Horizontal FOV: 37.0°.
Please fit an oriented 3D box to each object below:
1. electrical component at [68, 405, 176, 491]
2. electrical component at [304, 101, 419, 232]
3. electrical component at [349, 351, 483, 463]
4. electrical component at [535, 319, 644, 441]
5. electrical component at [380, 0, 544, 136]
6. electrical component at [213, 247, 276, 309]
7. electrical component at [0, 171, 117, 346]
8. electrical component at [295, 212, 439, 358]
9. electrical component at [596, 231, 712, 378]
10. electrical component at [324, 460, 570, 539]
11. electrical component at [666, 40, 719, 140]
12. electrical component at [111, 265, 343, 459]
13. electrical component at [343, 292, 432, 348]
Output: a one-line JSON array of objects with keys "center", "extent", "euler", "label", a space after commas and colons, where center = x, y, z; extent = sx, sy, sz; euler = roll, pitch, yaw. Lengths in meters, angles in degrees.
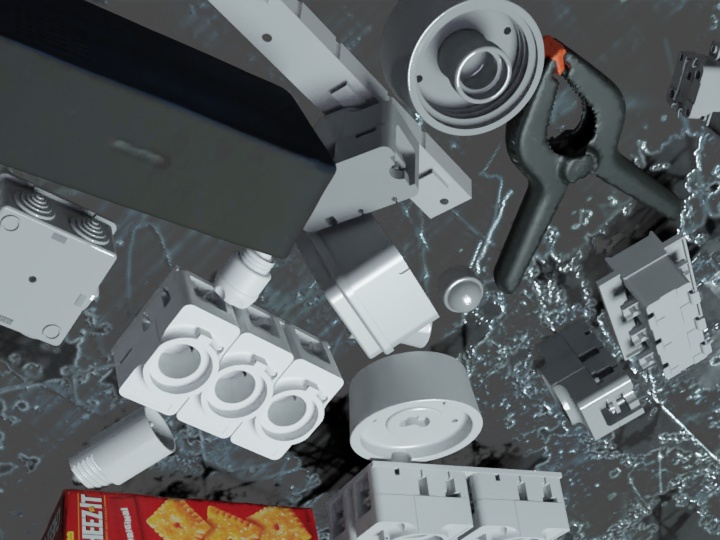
[{"center": [-0.190, 0.144, 0.842], "extent": [0.081, 0.043, 0.043], "euler": [-32, 126, 3], "label": "electrical component"}, {"center": [-0.008, -0.073, 0.743], "extent": [0.089, 0.055, 0.050], "euler": [-18, 133, 22], "label": "electrical component"}, {"center": [0.042, 0.107, 0.881], "extent": [0.108, 0.060, 0.108], "euler": [-6, 144, -4], "label": "electrical component"}, {"center": [0.190, 0.094, 0.911], "extent": [0.056, 0.089, 0.050], "euler": [-30, 126, 2], "label": "electrical component"}, {"center": [0.074, -0.144, 0.736], "extent": [0.108, 0.060, 0.108], "euler": [-9, 124, -13], "label": "electrical component"}, {"center": [-0.079, -0.003, 0.790], "extent": [0.035, 0.035, 0.061], "euler": [29, 107, -31], "label": "electrical component"}, {"center": [-0.223, -0.005, 0.731], "extent": [0.100, 0.048, 0.099], "euler": [27, 109, -30], "label": "electrical component"}, {"center": [0.000, 0.000, 0.771], "extent": [0.057, 0.113, 0.078], "euler": [-33, 126, 1], "label": "electrical component"}, {"center": [0.250, 0.033, 0.894], "extent": [0.079, 0.063, 0.121], "euler": [-31, 139, 2], "label": "electrical component"}, {"center": [0.077, 0.220, 0.946], "extent": [0.186, 0.060, 0.105], "euler": [8, 147, -23], "label": "electrical component"}, {"center": [0.272, -0.140, 0.819], "extent": [0.064, 0.042, 0.081], "euler": [0, 121, -15], "label": "electrical component"}, {"center": [-0.099, 0.076, 0.817], "extent": [0.150, 0.061, 0.089], "euler": [30, 108, -32], "label": "electrical component"}, {"center": [0.020, 0.038, 0.848], "extent": [0.065, 0.044, 0.044], "euler": [4, 120, -16], "label": "electrical component"}]
